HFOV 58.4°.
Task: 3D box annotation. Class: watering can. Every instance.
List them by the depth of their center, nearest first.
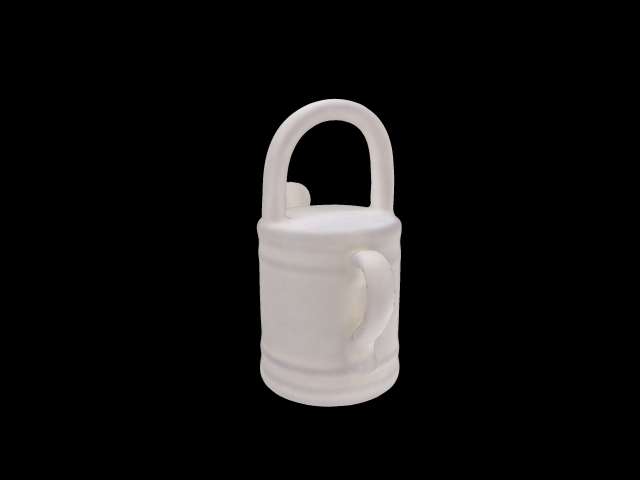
[{"bbox_3d":[0.002,0.002,0.399,0.101,0.194,0.172,-13,19,-42],"label":"watering can"}]
